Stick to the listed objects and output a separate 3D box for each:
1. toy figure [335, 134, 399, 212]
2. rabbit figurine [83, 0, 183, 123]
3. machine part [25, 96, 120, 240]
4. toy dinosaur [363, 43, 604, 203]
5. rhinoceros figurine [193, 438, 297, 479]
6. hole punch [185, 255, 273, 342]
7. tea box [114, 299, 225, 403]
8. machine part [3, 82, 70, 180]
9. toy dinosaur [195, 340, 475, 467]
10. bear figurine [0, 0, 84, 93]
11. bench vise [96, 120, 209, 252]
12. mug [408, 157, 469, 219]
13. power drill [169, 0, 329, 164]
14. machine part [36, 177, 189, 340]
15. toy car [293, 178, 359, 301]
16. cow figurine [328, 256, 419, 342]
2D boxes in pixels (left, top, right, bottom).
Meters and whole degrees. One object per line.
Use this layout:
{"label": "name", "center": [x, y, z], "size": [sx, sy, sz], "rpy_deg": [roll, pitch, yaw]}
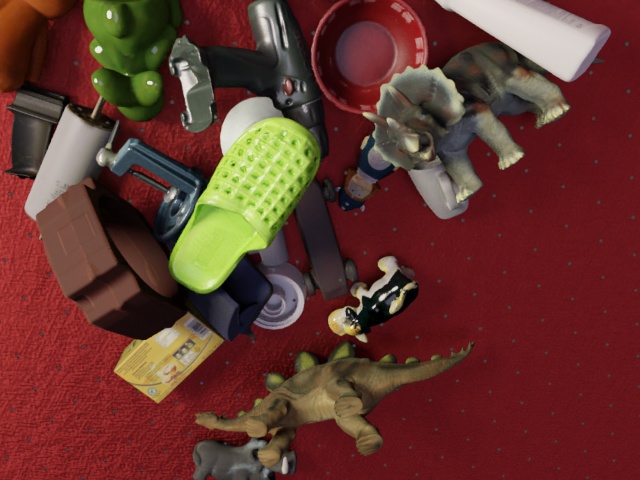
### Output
{"label": "toy figure", "center": [0.075, -0.106, 0.812], "size": [0.064, 0.057, 0.154], "rpy_deg": [42, 109, 24]}
{"label": "rabbit figurine", "center": [-0.236, -0.230, 0.707], "size": [0.121, 0.159, 0.170], "rpy_deg": [-6, 127, -11]}
{"label": "machine part", "center": [-0.356, -0.103, 0.771], "size": [0.079, 0.079, 0.243], "rpy_deg": [29, 105, -13]}
{"label": "toy dinosaur", "center": [0.216, -0.195, 0.722], "size": [0.192, 0.131, 0.405], "rpy_deg": [48, 63, -1]}
{"label": "rhinoceros figurine", "center": [-0.138, 0.406, 0.985], "size": [0.190, 0.073, 0.112], "rpy_deg": [8, 99, -5]}
{"label": "hole punch", "center": [-0.151, 0.087, 0.816], "size": [0.142, 0.092, 0.115], "rpy_deg": [41, 120, 16]}
{"label": "tea box", "center": [-0.243, 0.175, 0.888], "size": [0.169, 0.068, 0.098], "rpy_deg": [-41, 107, 13]}
{"label": "machine part", "center": [-0.409, -0.151, 0.772], "size": [0.084, 0.039, 0.138], "rpy_deg": [18, 107, -15]}
{"label": "toy dinosaur", "center": [0.036, 0.239, 0.861], "size": [0.472, 0.199, 0.104], "rpy_deg": [-8, 110, 0]}
{"label": "bear figurine", "center": [-0.397, -0.292, 0.691], "size": [0.132, 0.120, 0.196], "rpy_deg": [21, 81, 31]}
{"label": "bench vise", "center": [-0.187, -0.077, 0.759], "size": [0.240, 0.129, 0.223], "rpy_deg": [30, 127, -34]}
{"label": "mug", "center": [0.188, -0.081, 0.805], "size": [0.081, 0.110, 0.107], "rpy_deg": [-28, 123, 6]}
{"label": "power drill", "center": [-0.081, -0.196, 0.709], "size": [0.207, 0.086, 0.231], "rpy_deg": [-21, 106, -34]}
{"label": "machine part", "center": [-0.281, 0.031, 0.742], "size": [0.087, 0.201, 0.201], "rpy_deg": [-34, 67, 2]}
{"label": "toy car", "center": [-0.002, -0.003, 0.846], "size": [0.089, 0.053, 0.202], "rpy_deg": [-20, 107, -7]}
{"label": "cow figurine", "center": [0.087, 0.110, 0.870], "size": [0.068, 0.098, 0.167], "rpy_deg": [40, 103, -23]}
